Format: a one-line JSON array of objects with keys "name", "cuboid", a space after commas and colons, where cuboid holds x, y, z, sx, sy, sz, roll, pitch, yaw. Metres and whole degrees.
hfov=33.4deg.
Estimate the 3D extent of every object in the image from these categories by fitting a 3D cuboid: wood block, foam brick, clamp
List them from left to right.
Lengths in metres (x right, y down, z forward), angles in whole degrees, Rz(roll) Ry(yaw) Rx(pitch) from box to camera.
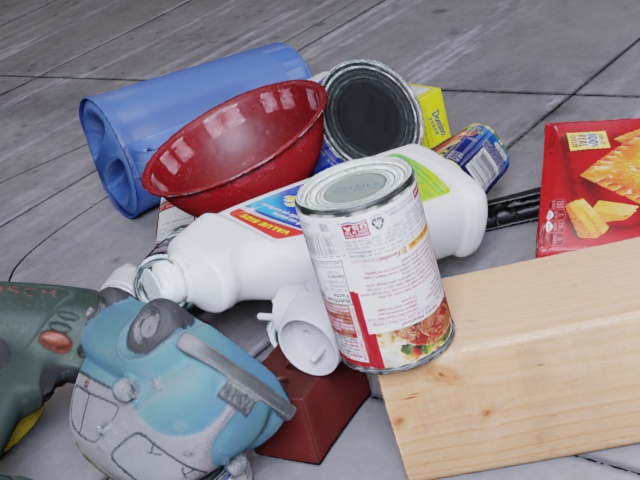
[{"name": "foam brick", "cuboid": [-0.010, 0.101, 0.703, 0.053, 0.051, 0.078, 1, 31, 32]}, {"name": "wood block", "cuboid": [0.142, 0.068, 0.637, 0.206, 0.090, 0.091, -13, 26, 9]}, {"name": "clamp", "cuboid": [0.209, -0.037, 0.868, 0.171, 0.039, 0.120, -31, 34, -22]}]

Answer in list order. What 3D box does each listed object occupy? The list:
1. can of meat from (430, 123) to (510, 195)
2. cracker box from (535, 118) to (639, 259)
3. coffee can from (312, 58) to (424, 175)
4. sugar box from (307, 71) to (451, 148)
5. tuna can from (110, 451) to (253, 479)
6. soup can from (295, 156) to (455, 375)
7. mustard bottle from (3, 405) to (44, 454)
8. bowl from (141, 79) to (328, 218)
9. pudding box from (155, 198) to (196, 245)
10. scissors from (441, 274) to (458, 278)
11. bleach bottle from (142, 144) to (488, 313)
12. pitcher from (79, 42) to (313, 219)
[{"name": "can of meat", "cuboid": [0.103, -0.047, 0.901, 0.102, 0.057, 0.083, -29, 10, 41]}, {"name": "cracker box", "cuboid": [0.259, -0.021, 0.729, 0.214, 0.072, 0.164, -2, 36, 17]}, {"name": "coffee can", "cuboid": [0.013, -0.087, 0.945, 0.102, 0.103, 0.141, -32, 2, -29]}, {"name": "sugar box", "cuboid": [0.054, -0.109, 1.037, 0.048, 0.093, 0.176, -28, 29, -26]}, {"name": "tuna can", "cuboid": [-0.086, 0.150, 0.671, 0.086, 0.034, 0.086, -13, 26, 6]}, {"name": "soup can", "cuboid": [0.031, 0.013, 0.588, 0.068, 0.102, 0.068, -14, 25, 6]}, {"name": "mustard bottle", "cuboid": [-0.304, 0.120, 0.831, 0.192, 0.058, 0.096, 11, 37, 44]}, {"name": "bowl", "cuboid": [-0.058, -0.062, 0.843, 0.162, 0.055, 0.162, -22, 27, 12]}, {"name": "pudding box", "cuboid": [-0.107, -0.018, 1.016, 0.090, 0.039, 0.113, -15, 28, 2]}, {"name": "scissors", "cuboid": [0.085, 0.028, 0.835, 0.096, 0.016, 0.202, -17, 26, -5]}, {"name": "bleach bottle", "cuboid": [-0.005, 0.001, 0.765, 0.250, 0.068, 0.103, -20, 42, -30]}, {"name": "pitcher", "cuboid": [-0.119, -0.124, 1.137, 0.242, 0.145, 0.149, -25, 64, -23]}]
